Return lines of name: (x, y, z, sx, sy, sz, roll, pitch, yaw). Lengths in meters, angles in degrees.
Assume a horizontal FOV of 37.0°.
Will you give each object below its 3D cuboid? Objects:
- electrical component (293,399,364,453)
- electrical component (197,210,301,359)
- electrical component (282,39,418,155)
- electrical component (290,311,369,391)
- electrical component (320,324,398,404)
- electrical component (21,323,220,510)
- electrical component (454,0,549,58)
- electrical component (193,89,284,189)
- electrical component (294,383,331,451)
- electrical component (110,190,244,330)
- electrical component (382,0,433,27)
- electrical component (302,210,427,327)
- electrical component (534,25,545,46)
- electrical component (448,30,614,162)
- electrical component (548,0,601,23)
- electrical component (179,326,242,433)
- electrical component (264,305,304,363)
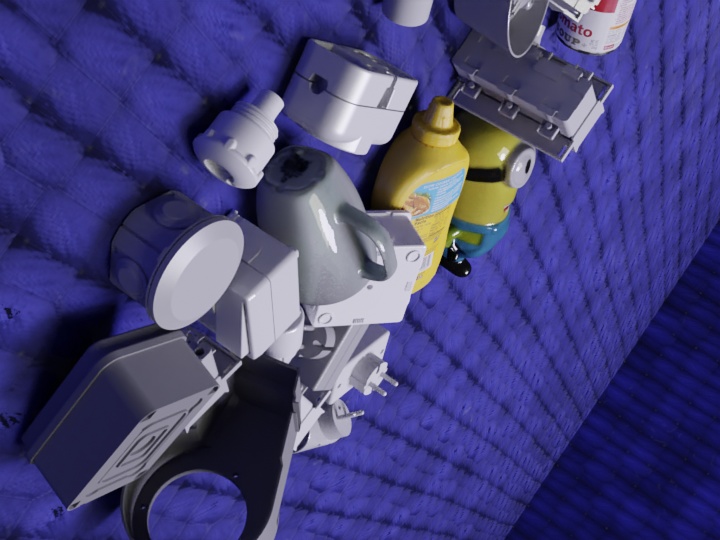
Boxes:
electrical component: (-0.035, 0.148, 1.043, 0.079, 0.043, 0.077, -18, 171, 23)
electrical component: (-0.085, 0.018, 0.769, 0.061, 0.062, 0.096, -46, 157, -28)
electrical component: (-0.008, -0.119, 0.750, 0.095, 0.054, 0.059, -8, 128, -62)
electrical component: (-0.038, 0.059, 0.942, 0.083, 0.047, 0.076, -60, 158, 8)
electrical component: (0.001, 0.094, 1.033, 0.083, 0.076, 0.047, -35, 150, -43)
electrical component: (-0.155, 0.092, 0.691, 0.113, 0.057, 0.078, -48, 164, 29)
electrical component: (0.122, -0.228, 0.857, 0.099, 0.064, 0.099, -45, 155, -27)
electrical component: (-0.072, -0.086, 0.679, 0.062, 0.048, 0.048, -57, 159, -18)
electrical component: (-0.070, 0.128, 0.979, 0.081, 0.042, 0.063, -53, 156, -10)
electrical component: (-0.116, -0.007, 0.684, 0.080, 0.051, 0.080, -45, 155, -27)
electrical component: (0.037, -0.203, 0.750, 0.044, 0.044, 0.065, -39, 157, -37)
electrical component: (0.000, 0.000, 0.888, 0.100, 0.048, 0.099, -2, 130, -24)
electrical component: (0.151, -0.198, 0.991, 0.048, 0.048, 0.062, 0, 113, -64)
electrical component: (0.142, -0.157, 0.921, 0.078, 0.121, 0.063, -55, 155, -3)
electrical component: (0.196, -0.284, 0.922, 0.079, 0.063, 0.121, 26, 99, -27)
electrical component: (-0.130, 0.077, 0.783, 0.081, 0.042, 0.063, -46, 154, -27)
electrical component: (-0.068, 0.057, 0.886, 0.040, 0.040, 0.078, -40, 153, -35)
